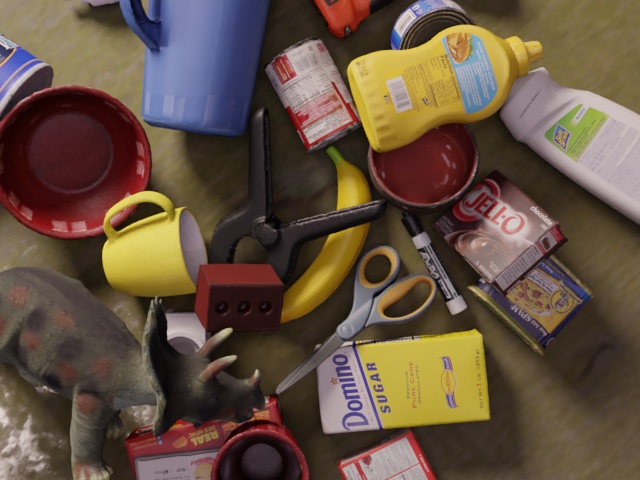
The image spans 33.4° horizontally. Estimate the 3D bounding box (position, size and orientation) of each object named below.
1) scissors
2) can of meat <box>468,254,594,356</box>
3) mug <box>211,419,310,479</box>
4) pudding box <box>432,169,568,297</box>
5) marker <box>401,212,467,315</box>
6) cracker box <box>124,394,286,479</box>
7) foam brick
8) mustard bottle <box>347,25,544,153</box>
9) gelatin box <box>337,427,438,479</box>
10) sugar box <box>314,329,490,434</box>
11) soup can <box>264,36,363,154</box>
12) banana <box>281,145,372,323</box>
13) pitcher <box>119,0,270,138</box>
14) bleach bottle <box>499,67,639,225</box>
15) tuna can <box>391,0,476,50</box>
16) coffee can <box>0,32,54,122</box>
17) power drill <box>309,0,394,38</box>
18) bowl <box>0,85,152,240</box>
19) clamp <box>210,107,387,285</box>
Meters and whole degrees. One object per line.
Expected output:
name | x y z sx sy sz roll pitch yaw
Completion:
scissors | 0.025 0.075 1.110 0.201 0.016 0.096 -25 72 -9
can of meat | 0.220 0.055 1.110 0.102 0.057 0.084 43 91 -1
mug | -0.066 0.230 1.039 0.117 0.081 0.093 -43 93 0
pudding box | 0.182 -0.008 1.085 0.090 0.039 0.114 -43 46 3
marker | 0.119 0.022 1.129 0.020 0.020 0.121 -29 92 2
cracker box | -0.096 0.284 1.119 0.164 0.072 0.214 -15 93 1
foam brick | -0.081 0.057 1.063 0.078 0.051 0.053 -1 114 -18
mustard bottle | 0.130 -0.159 1.056 0.191 0.058 0.096 -19 91 -5
gelatin box | 0.073 0.251 1.135 0.089 0.030 0.073 -27 93 3
sugar box | 0.085 0.149 1.122 0.176 0.048 0.093 -6 92 0
soup can | -0.006 -0.149 1.100 0.068 0.068 0.102 -28 91 2
banana | 0.010 0.004 1.125 0.070 0.037 0.198 20 92 19
pitcher | -0.121 -0.230 1.066 0.149 0.145 0.243 8 95 1
bleach bottle | 0.287 -0.106 1.100 0.251 0.068 0.102 35 92 2
tuna can | 0.116 -0.204 1.091 0.086 0.034 0.086 -9 128 -12
coffee can | -0.360 -0.175 1.090 0.140 0.103 0.103 35 93 0
power drill | 0.060 -0.310 1.097 0.187 0.057 0.184 -32 92 2
bowl | -0.256 -0.084 1.100 0.162 0.055 0.162 -5 110 -13
clamp | -0.056 -0.021 1.097 0.164 0.036 0.210 45 110 1
